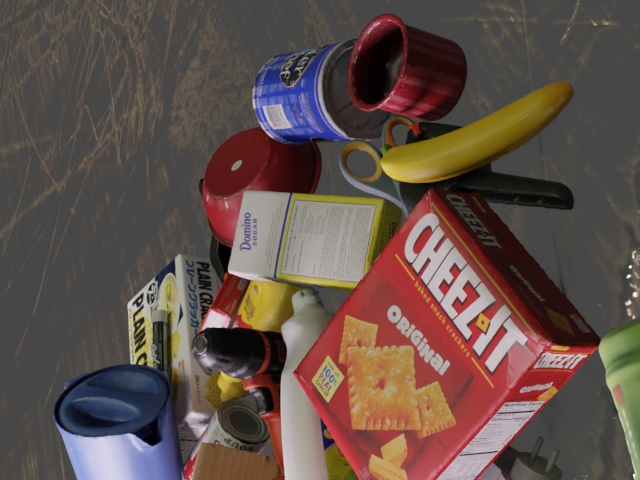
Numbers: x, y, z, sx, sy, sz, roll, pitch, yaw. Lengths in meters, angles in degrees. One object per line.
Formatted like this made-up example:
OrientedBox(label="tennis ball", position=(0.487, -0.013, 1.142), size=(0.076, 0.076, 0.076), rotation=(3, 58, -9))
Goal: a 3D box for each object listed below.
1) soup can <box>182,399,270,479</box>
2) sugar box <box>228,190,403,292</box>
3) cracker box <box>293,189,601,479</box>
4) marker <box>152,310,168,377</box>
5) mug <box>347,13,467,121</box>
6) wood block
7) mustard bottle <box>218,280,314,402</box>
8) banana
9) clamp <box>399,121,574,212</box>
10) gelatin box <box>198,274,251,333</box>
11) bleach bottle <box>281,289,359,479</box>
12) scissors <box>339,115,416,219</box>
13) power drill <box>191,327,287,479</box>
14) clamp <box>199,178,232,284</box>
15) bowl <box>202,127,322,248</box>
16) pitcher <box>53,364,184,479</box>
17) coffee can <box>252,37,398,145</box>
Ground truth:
OrientedBox(label="soup can", position=(-0.106, 0.239, 1.209), size=(0.102, 0.068, 0.068), rotation=(-59, 38, 28))
OrientedBox(label="sugar box", position=(-0.007, 0.001, 1.089), size=(0.177, 0.048, 0.093), rotation=(6, 80, 37))
OrientedBox(label="cracker box", position=(0.088, 0.092, 0.831), size=(0.214, 0.071, 0.164), rotation=(-56, 51, 28))
OrientedBox(label="marker", position=(-0.193, 0.144, 1.292), size=(0.020, 0.020, 0.121), rotation=(-32, 56, 49))
OrientedBox(label="mug", position=(0.082, -0.168, 1.025), size=(0.093, 0.081, 0.117), rotation=(-57, 39, 31))
OrientedBox(label="wood block", position=(-0.105, 0.325, 1.090), size=(0.090, 0.091, 0.206), rotation=(109, 173, -58))
OrientedBox(label="mustard bottle", position=(-0.069, 0.106, 1.200), size=(0.192, 0.058, 0.096), rotation=(-65, 28, 22))
OrientedBox(label="banana", position=(0.123, -0.087, 0.922), size=(0.198, 0.037, 0.069), rotation=(-15, 46, 36))
OrientedBox(label="clamp", position=(0.129, -0.046, 0.942), size=(0.165, 0.036, 0.210), rotation=(-36, 40, 22))
OrientedBox(label="gelatin box", position=(-0.114, 0.086, 1.257), size=(0.089, 0.030, 0.073), rotation=(-62, 1, 46))
OrientedBox(label="bleach bottle", position=(0.000, 0.163, 1.035), size=(0.068, 0.102, 0.251), rotation=(-38, 51, 39))
OrientedBox(label="scissors", position=(0.071, -0.029, 1.014), size=(0.016, 0.096, 0.202), rotation=(74, -170, -65))
OrientedBox(label="power drill", position=(-0.052, 0.179, 1.058), size=(0.057, 0.184, 0.187), rotation=(-21, 68, 29))
OrientedBox(label="clamp", position=(-0.104, -0.026, 1.312), size=(0.120, 0.039, 0.171), rotation=(-42, 52, 48))
OrientedBox(label="bowl", position=(-0.079, -0.073, 1.211), size=(0.162, 0.055, 0.162), rotation=(-21, 50, 27))
OrientedBox(label="pitcher", position=(-0.225, 0.273, 1.253), size=(0.149, 0.145, 0.243), rotation=(-87, -9, -61))
OrientedBox(label="coffee can", position=(0.007, -0.152, 1.117), size=(0.141, 0.102, 0.103), rotation=(4, 84, 58))
